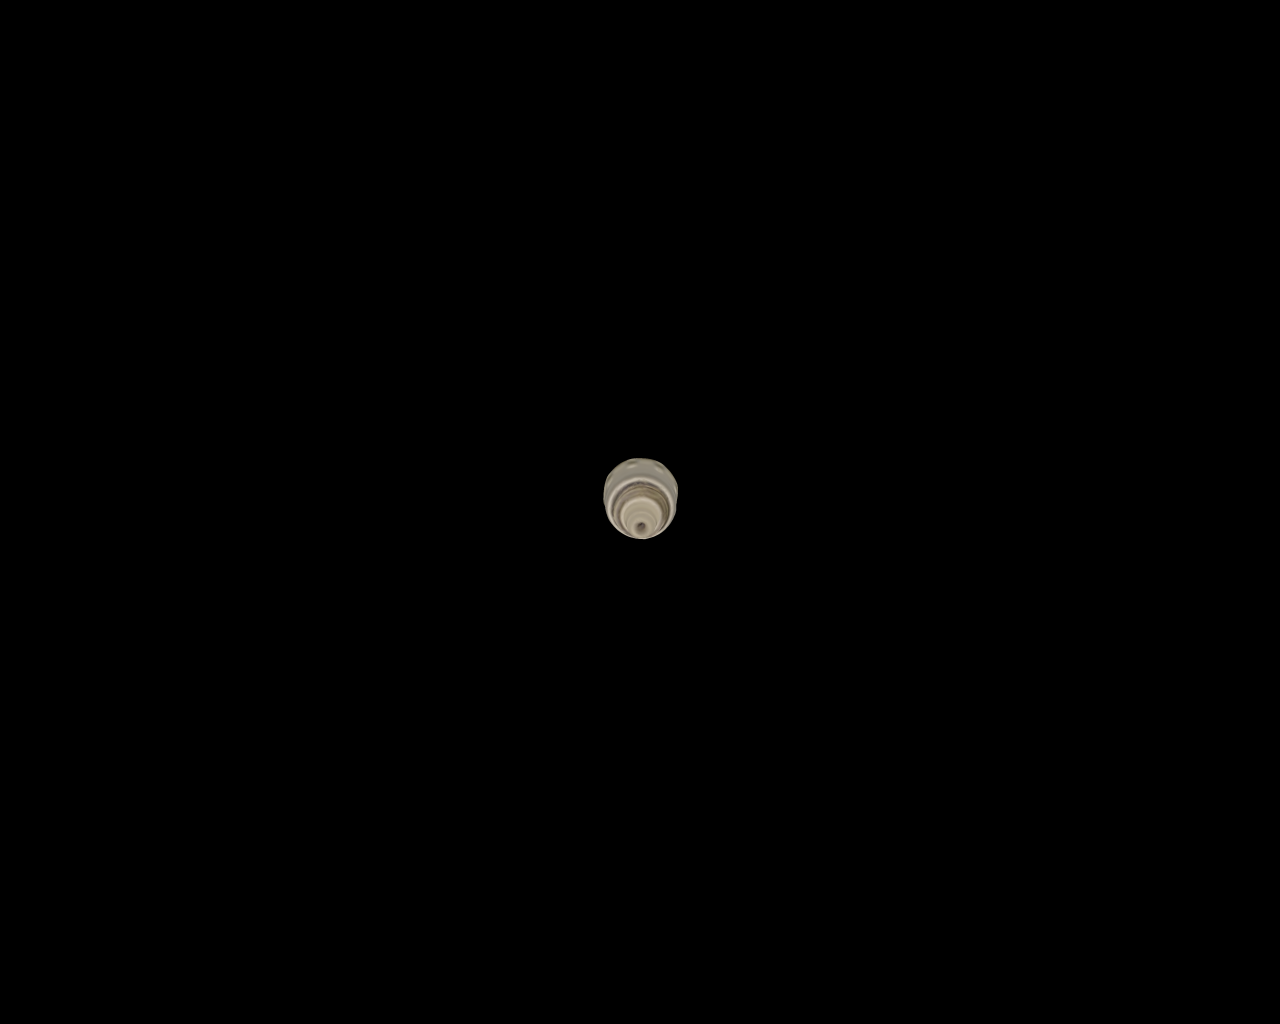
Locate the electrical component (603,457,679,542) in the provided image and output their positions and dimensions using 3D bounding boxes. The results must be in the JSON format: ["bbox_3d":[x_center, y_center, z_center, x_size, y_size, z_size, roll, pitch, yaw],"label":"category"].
[{"bbox_3d":[0.001,-0.003,0.650,0.048,0.048,0.062,0,23,0],"label":"electrical component"}]
